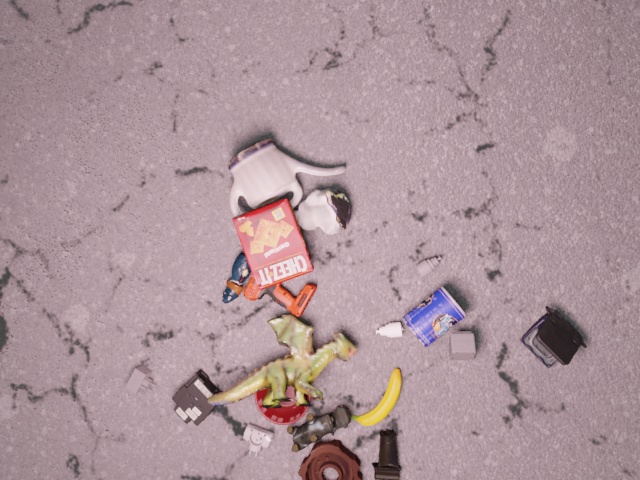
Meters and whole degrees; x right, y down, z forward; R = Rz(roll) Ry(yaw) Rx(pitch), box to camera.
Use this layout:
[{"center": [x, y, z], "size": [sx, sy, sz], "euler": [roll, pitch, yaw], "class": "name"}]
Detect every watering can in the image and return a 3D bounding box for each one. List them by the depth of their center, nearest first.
[{"center": [-0.118, -0.194, 1.487], "size": [0.348, 0.103, 0.225], "euler": [-30, 87, -2], "class": "watering can"}]

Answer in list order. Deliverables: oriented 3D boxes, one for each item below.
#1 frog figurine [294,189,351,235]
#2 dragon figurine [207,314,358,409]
[{"center": [0.004, -0.074, 1.467], "size": [0.158, 0.125, 0.136], "euler": [-19, 115, 40], "class": "frog figurine"}, {"center": [-0.101, 0.327, 1.409], "size": [0.410, 0.120, 0.247], "euler": [-2, 65, 4], "class": "dragon figurine"}]
